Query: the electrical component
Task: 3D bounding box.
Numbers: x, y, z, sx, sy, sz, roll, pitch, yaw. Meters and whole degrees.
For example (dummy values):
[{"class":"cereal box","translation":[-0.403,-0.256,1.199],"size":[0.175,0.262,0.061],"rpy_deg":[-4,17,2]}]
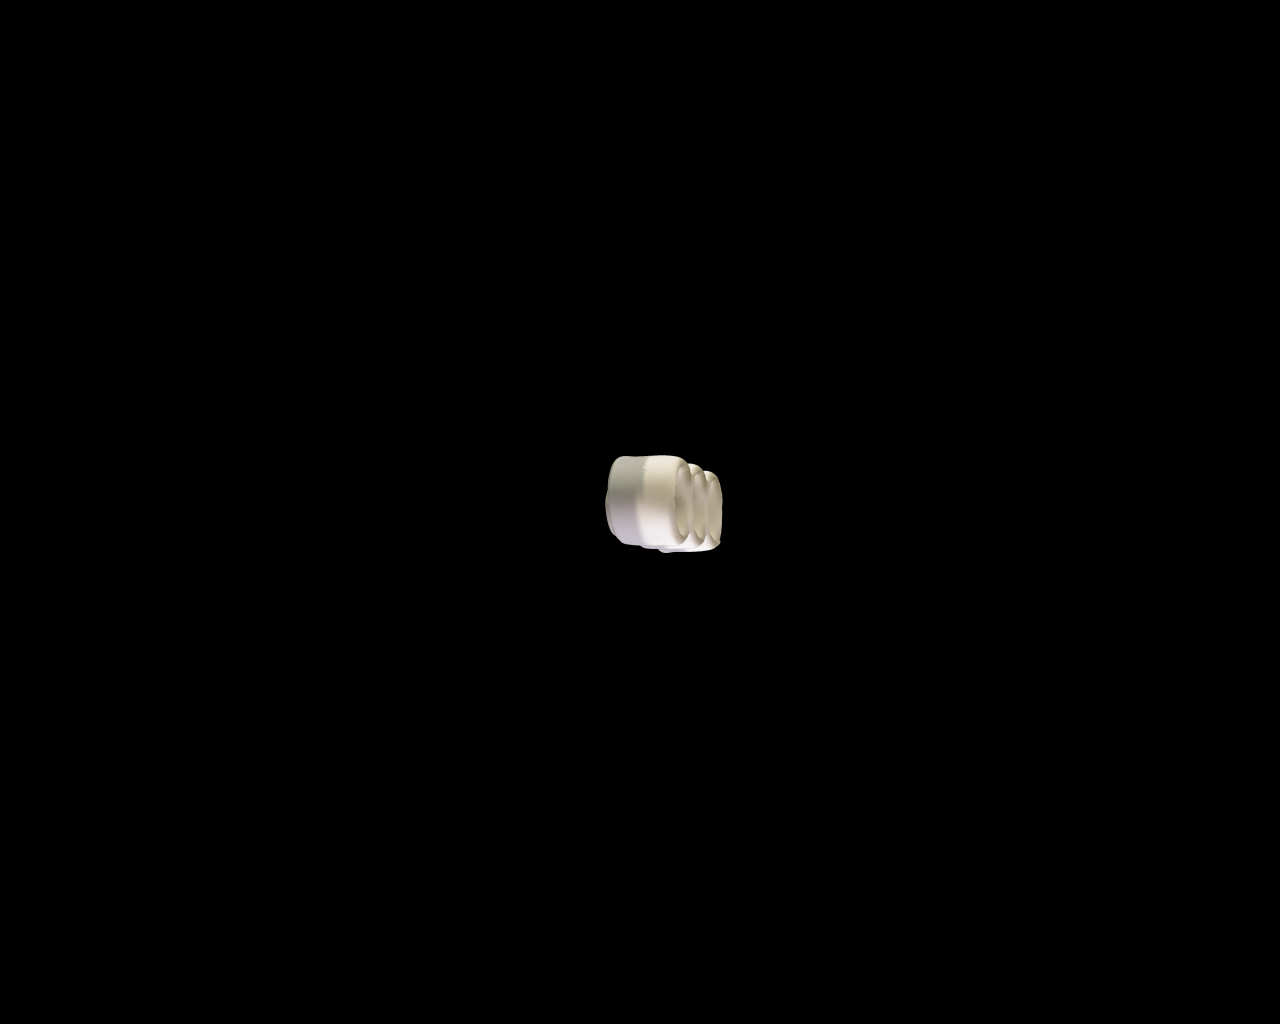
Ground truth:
[{"class":"electrical component","translation":[0.001,-0.003,0.650],"size":[0.074,0.052,0.138],"rpy_deg":[-1,-5,15]}]
